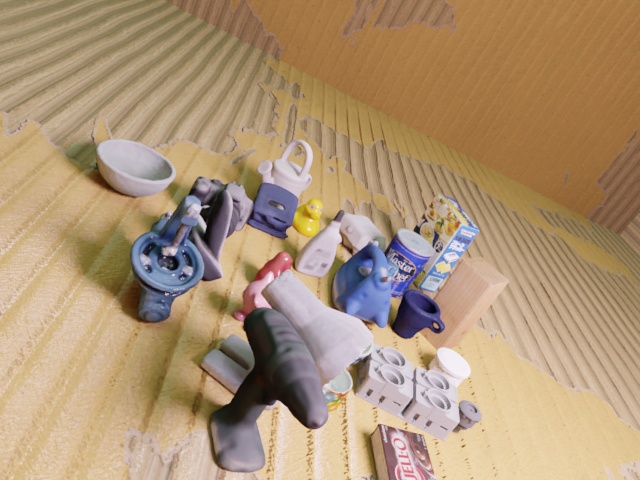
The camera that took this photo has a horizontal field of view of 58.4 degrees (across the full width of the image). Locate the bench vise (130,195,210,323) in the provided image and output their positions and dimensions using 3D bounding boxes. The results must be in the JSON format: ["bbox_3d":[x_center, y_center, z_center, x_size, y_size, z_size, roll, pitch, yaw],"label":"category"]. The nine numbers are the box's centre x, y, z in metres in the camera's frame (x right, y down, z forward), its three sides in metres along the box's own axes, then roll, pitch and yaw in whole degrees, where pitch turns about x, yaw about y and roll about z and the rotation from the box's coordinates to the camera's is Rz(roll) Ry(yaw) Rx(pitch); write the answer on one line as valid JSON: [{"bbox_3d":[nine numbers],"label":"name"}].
[{"bbox_3d":[-0.257,-0.003,0.949,0.122,0.219,0.206,6,35,-40],"label":"bench vise"}]

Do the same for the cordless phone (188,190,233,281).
[{"bbox_3d":[-0.208,-0.030,1.089,0.094,0.185,0.147,11,32,-34],"label":"cordless phone"}]

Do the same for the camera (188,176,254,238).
[{"bbox_3d":[-0.221,-0.071,1.245,0.143,0.100,0.137,25,26,-11],"label":"camera"}]

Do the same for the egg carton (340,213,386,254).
[{"bbox_3d":[0.104,-0.012,1.514,0.108,0.069,0.150,5,36,-42],"label":"egg carton"}]

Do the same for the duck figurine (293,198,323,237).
[{"bbox_3d":[-0.025,-0.069,1.463,0.078,0.086,0.104,18,28,-23],"label":"duck figurine"}]

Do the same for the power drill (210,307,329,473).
[{"bbox_3d":[-0.072,0.212,0.772,0.076,0.208,0.229,14,30,-30],"label":"power drill"}]

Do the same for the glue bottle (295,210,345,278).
[{"bbox_3d":[0.012,0.005,1.269,0.078,0.173,0.037,18,28,-24],"label":"glue bottle"}]

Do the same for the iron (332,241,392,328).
[{"bbox_3d":[0.105,0.074,1.280,0.119,0.141,0.258,22,27,-16],"label":"iron"}]

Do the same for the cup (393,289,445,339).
[{"bbox_3d":[0.213,0.180,1.257,0.092,0.095,0.117,-4,42,-49],"label":"cup"}]

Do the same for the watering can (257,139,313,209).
[{"bbox_3d":[-0.084,-0.163,1.445,0.100,0.194,0.173,36,26,13],"label":"watering can"}]

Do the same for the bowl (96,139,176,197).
[{"bbox_3d":[-0.397,-0.141,1.215,0.168,0.074,0.167,24,26,-13],"label":"bowl"}]

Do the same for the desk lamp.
[{"bbox_3d":[-0.049,0.162,0.879,0.203,0.213,0.118,35,26,9],"label":"desk lamp"}]

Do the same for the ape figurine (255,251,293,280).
[{"bbox_3d":[-0.085,0.064,1.155,0.076,0.092,0.077,16,29,-27],"label":"ape figurine"}]

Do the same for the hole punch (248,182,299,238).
[{"bbox_3d":[-0.109,-0.072,1.374,0.109,0.091,0.101,23,27,-15],"label":"hole punch"}]

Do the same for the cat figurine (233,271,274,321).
[{"bbox_3d":[-0.096,0.108,1.036,0.067,0.117,0.128,44,29,26],"label":"cat figurine"}]
